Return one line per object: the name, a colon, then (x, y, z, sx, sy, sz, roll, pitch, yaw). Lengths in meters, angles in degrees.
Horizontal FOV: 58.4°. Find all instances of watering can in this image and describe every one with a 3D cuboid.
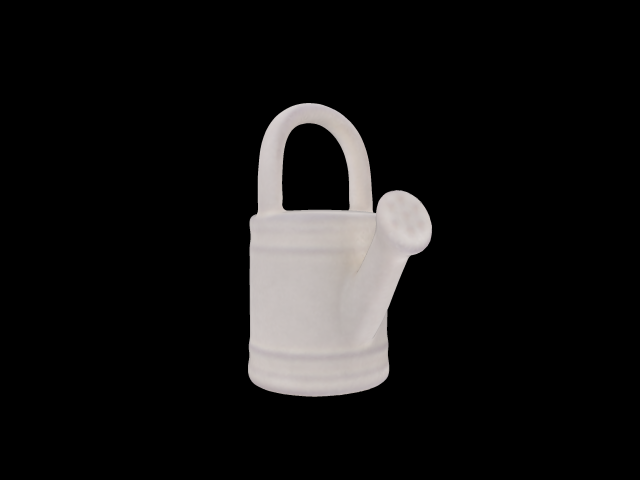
watering can: (0.005, 0.001, 0.401, 0.172, 0.194, 0.101, 1, 2, 33)
